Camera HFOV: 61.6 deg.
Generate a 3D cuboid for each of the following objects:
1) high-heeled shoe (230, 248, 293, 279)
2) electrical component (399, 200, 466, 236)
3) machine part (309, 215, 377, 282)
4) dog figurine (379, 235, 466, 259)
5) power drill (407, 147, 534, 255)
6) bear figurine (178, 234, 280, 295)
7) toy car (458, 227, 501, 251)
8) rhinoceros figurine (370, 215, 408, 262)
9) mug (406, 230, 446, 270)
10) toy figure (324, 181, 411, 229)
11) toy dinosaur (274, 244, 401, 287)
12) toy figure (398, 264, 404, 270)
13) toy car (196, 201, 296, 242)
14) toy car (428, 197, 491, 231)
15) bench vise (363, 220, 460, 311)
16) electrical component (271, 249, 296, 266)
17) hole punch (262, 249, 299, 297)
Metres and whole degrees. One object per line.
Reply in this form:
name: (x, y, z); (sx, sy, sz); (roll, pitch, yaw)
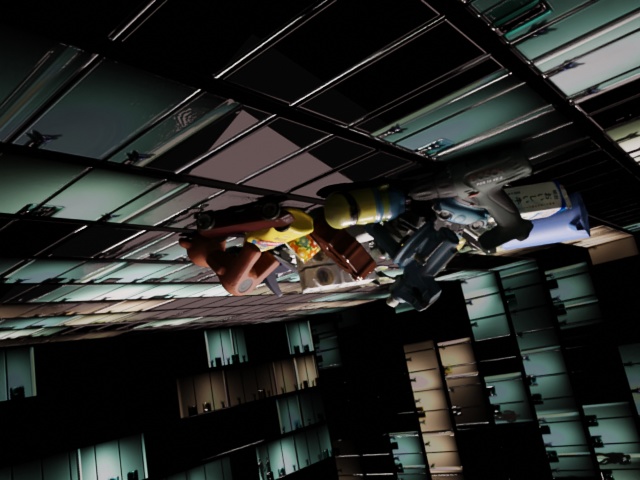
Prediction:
high-heeled shoe: (-0.164, 0.048, 1.488); (0.249, 0.086, 0.145); (-23, 146, -38)
electrical component: (0.250, -0.051, 1.224); (0.134, 0.058, 0.115); (-4, -154, -37)
machine part: (0.047, 0.019, 1.231); (0.056, 0.179, 0.179); (-46, 170, -8)
dog figurine: (0.264, -0.007, 1.457); (0.219, 0.108, 0.191); (-7, 168, -5)
power drill: (0.317, -0.073, 1.068); (0.232, 0.207, 0.086); (-25, -158, 18)
bear figurine: (-0.207, 0.030, 1.182); (0.132, 0.196, 0.120); (-50, 147, 2)
toy car: (0.357, -0.033, 1.332); (0.202, 0.056, 0.073); (34, 171, -4)
rhinoceros figurine: (0.179, -0.007, 1.371); (0.073, 0.112, 0.190); (-5, 158, -31)
mug: (0.269, 0.018, 1.262); (0.107, 0.109, 0.080); (-7, 152, -23)
toy figure: (0.096, -0.071, 1.078); (0.180, 0.082, 0.089); (-7, 178, -7)
toy dinosaur: (0.056, 0.065, 1.515); (0.471, 0.105, 0.199); (12, 171, -21)
toy figure: (0.246, 0.013, 1.367); (0.058, 0.064, 0.154); (18, 128, -8)
toy car: (-0.151, -0.040, 1.078); (0.202, 0.053, 0.089); (-10, 157, 13)
toy car: (0.311, -0.094, 1.154); (0.161, 0.109, 0.103); (12, 133, -26)
bench vise: (0.175, 0.025, 1.147); (0.129, 0.241, 0.223); (-29, 157, -44)
electrical component: (-0.102, 0.050, 1.487); (0.021, 0.063, 0.094); (-18, 164, 34)
hole punch: (-0.124, 0.077, 1.388); (0.115, 0.092, 0.142); (39, 177, -19)
